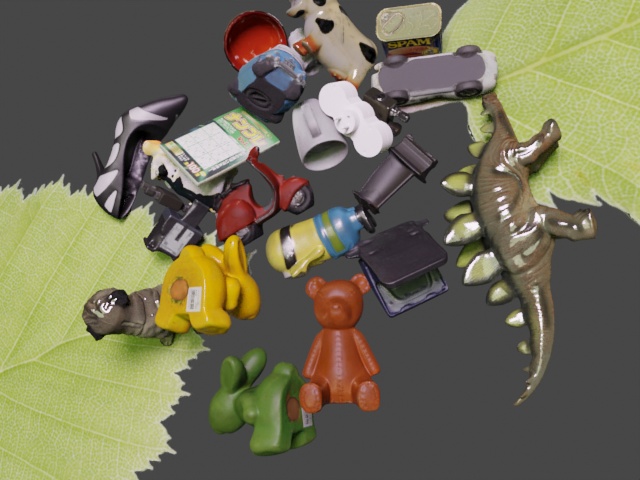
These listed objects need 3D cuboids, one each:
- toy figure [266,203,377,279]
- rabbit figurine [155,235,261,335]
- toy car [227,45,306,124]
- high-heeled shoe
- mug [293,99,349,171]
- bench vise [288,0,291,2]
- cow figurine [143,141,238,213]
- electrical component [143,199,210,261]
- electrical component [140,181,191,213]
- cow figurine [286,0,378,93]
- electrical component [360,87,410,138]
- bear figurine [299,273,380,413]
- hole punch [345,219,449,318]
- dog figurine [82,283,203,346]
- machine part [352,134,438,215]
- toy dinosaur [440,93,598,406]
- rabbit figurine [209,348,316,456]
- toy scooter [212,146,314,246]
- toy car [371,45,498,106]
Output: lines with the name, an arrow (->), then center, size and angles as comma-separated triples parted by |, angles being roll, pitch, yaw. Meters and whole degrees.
toy figure -> -0.001, -0.003, 0.867 | 0.180, 0.082, 0.089 | -30, 75, 12
rabbit figurine -> -0.163, 0.078, 0.858 | 0.122, 0.173, 0.162 | -18, 67, 32
toy car -> -0.079, -0.275, 0.905 | 0.109, 0.162, 0.103 | 32, 65, -19
high-heeled shoe -> -0.322, -0.152, 0.987 | 0.249, 0.086, 0.145 | -32, 78, 13
mug -> -0.012, -0.185, 0.892 | 0.081, 0.109, 0.107 | -26, 62, 10
bench vise -> 0.034, -0.496, 0.913 | 0.241, 0.128, 0.223 | 32, 78, 32
cow figurine -> -0.239, -0.114, 0.948 | 0.167, 0.068, 0.098 | 20, 102, 4
electrical component -> -0.244, -0.022, 0.937 | 0.119, 0.074, 0.048 | -56, 32, 5
electrical component -> -0.276, -0.075, 0.966 | 0.021, 0.094, 0.063 | -61, 34, 4
cow figurine -> 0.018, -0.348, 0.880 | 0.194, 0.086, 0.127 | 40, 82, -22
electrical component -> 0.092, -0.200, 0.883 | 0.102, 0.078, 0.045 | 40, 65, 13
bear figurine -> 0.031, 0.148, 0.811 | 0.120, 0.132, 0.195 | -1, 86, 5
hole punch -> 0.126, 0.043, 0.819 | 0.142, 0.092, 0.116 | -25, 43, -6
dog figurine -> -0.261, 0.101, 0.866 | 0.172, 0.190, 0.121 | -39, 73, 5
machine part -> 0.119, -0.102, 0.873 | 0.139, 0.039, 0.084 | -42, 78, 4
toy dinosaur -> 0.285, -0.013, 0.780 | 0.199, 0.105, 0.471 | -17, 68, 20
rabbit figurine -> -0.112, 0.255, 0.839 | 0.170, 0.121, 0.159 | -13, 84, 28
toy scooter -> -0.111, -0.075, 0.902 | 0.184, 0.075, 0.135 | -31, 94, 8
toy car -> 0.183, -0.264, 0.873 | 0.202, 0.056, 0.073 | -3, 86, 17
